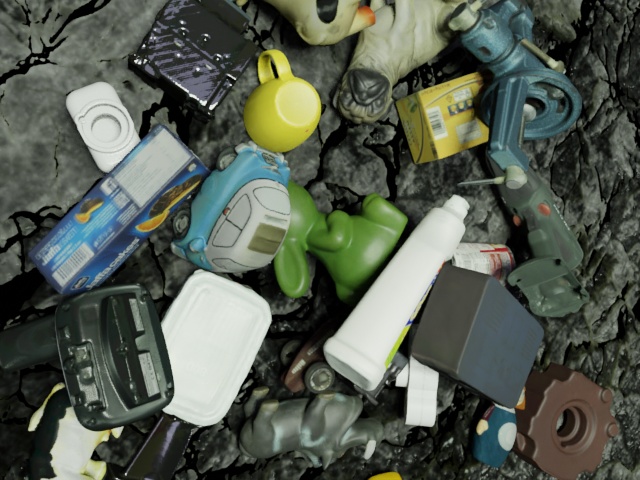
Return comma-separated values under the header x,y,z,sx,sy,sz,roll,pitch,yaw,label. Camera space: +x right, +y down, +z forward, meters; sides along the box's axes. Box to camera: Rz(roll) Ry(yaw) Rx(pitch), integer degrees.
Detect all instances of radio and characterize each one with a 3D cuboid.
x,y,z,sx,sy,sz,roll,pitch,yaw,label
0.216,0.135,0.717,0.229,0.073,0.131,35,76,-44,radio

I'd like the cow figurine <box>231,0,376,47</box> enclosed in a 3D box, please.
x,y,z,sx,sy,sz,roll,pitch,yaw,label
-0.040,-0.301,0.633,0.127,0.085,0.195,-37,72,-14,cow figurine

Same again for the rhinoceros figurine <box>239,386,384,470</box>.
x,y,z,sx,sy,sz,roll,pitch,yaw,label
-0.007,0.240,0.689,0.190,0.073,0.112,4,89,-20,rhinoceros figurine

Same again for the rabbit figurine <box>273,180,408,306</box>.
x,y,z,sx,sy,sz,roll,pitch,yaw,label
-0.001,-0.002,0.681,0.170,0.121,0.159,28,88,0,rabbit figurine

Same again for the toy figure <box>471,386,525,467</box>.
x,y,z,sx,sy,sz,roll,pitch,yaw,label
0.272,0.256,0.802,0.064,0.058,0.154,32,77,-56,toy figure

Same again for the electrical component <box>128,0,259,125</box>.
x,y,z,sx,sy,sz,roll,pitch,yaw,label
-0.143,-0.224,0.635,0.115,0.058,0.134,33,81,-20,electrical component

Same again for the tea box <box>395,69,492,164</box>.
x,y,z,sx,sy,sz,roll,pitch,yaw,label
0.203,-0.179,0.756,0.170,0.068,0.098,-21,98,-20,tea box

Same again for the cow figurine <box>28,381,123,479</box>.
x,y,z,sx,sy,sz,roll,pitch,yaw,label
-0.286,0.247,0.590,0.098,0.068,0.167,25,79,-13,cow figurine

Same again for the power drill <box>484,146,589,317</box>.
x,y,z,sx,sy,sz,roll,pitch,yaw,label
0.296,-0.009,0.749,0.086,0.207,0.231,-31,116,27,power drill

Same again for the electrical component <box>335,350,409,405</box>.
x,y,z,sx,sy,sz,roll,pitch,yaw,label
0.079,0.152,0.719,0.047,0.075,0.119,42,75,-15,electrical component

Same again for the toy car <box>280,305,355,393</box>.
x,y,z,sx,sy,sz,roll,pitch,yaw,label
0.031,0.114,0.688,0.202,0.089,0.053,-36,118,-15,toy car

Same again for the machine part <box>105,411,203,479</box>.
x,y,z,sx,sy,sz,roll,pitch,yaw,label
-0.199,0.261,0.639,0.084,0.039,0.139,36,81,-12,machine part

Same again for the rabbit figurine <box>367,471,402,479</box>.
x,y,z,sx,sy,sz,roll,pitch,yaw,label
0.064,0.416,0.694,0.173,0.162,0.121,-20,111,-1,rabbit figurine

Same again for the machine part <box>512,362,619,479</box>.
x,y,z,sx,sy,sz,roll,pitch,yaw,label
0.381,0.286,0.842,0.179,0.056,0.179,-1,92,-19,machine part

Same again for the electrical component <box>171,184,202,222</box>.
x,y,z,sx,sy,sz,roll,pitch,yaw,label
-0.129,-0.057,0.650,0.102,0.045,0.078,-5,92,-20,electrical component

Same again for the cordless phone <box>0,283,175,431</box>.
x,y,z,sx,sy,sz,roll,pitch,yaw,label
-0.257,0.132,0.564,0.184,0.088,0.146,-18,83,10,cordless phone

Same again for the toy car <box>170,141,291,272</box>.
x,y,z,sx,sy,sz,roll,pitch,yaw,label
-0.083,-0.020,0.597,0.109,0.103,0.161,19,111,-50,toy car

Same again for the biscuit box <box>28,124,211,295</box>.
x,y,z,sx,sy,sz,roll,pitch,yaw,label
-0.215,-0.029,0.586,0.202,0.062,0.059,-45,79,-1,biscuit box

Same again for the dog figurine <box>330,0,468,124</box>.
x,y,z,sx,sy,sz,roll,pitch,yaw,label
0.111,-0.241,0.717,0.172,0.121,0.190,8,103,-17,dog figurine

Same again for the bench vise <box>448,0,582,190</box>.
x,y,z,sx,sy,sz,roll,pitch,yaw,label
0.236,-0.178,0.658,0.223,0.129,0.240,36,59,-36,bench vise
